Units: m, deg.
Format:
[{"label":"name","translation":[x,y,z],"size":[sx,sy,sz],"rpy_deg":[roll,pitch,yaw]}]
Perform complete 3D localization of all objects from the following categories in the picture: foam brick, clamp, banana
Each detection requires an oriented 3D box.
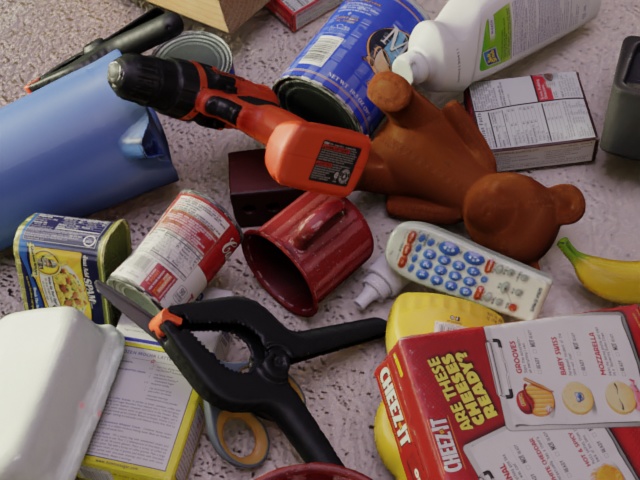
[{"label":"foam brick","translation":[-0.044,-0.050,0.984],"size":[0.078,0.053,0.051],"rpy_deg":[-6,57,1]},{"label":"clamp","translation":[-0.217,-0.189,1.083],"size":[0.171,0.039,0.120],"rpy_deg":[-26,15,1]},{"label":"banana","translation":[0.303,0.016,0.912],"size":[0.197,0.069,0.037],"rpy_deg":[-11,20,-8]},{"label":"clamp","translation":[-0.037,0.111,0.842],"size":[0.209,0.036,0.164],"rpy_deg":[20,58,-23]}]

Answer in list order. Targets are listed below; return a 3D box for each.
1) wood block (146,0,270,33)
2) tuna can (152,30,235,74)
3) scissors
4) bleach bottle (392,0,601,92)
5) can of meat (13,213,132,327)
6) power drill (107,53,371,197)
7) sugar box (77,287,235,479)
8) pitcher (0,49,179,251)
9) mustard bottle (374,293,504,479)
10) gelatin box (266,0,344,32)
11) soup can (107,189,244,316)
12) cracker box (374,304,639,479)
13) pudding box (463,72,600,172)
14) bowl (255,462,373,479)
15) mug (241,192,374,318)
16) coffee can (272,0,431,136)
[{"label":"wood block","translation":[-0.149,-0.301,1.108],"size":[0.206,0.090,0.090],"rpy_deg":[26,60,32]},{"label":"tuna can","translation":[-0.129,-0.169,1.078],"size":[0.086,0.034,0.086],"rpy_deg":[-2,57,3]},{"label":"scissors","translation":[-0.102,0.113,0.842],"size":[0.201,0.016,0.096],"rpy_deg":[26,69,-23]},{"label":"bleach bottle","translation":[0.167,-0.214,1.017],"size":[0.250,0.102,0.068],"rpy_deg":[-31,36,-29]},{"label":"can of meat","translation":[-0.210,0.029,0.918],"size":[0.084,0.102,0.057],"rpy_deg":[7,32,11]},{"label":"power drill","translation":[-0.064,-0.102,0.893],"size":[0.188,0.184,0.057],"rpy_deg":[34,109,38]},{"label":"sugar box","translation":[-0.135,0.119,0.889],"size":[0.093,0.048,0.176],"rpy_deg":[10,55,12]},{"label":"pitcher","translation":[-0.264,-0.070,0.981],"size":[0.242,0.149,0.145],"rpy_deg":[-25,74,-8]},{"label":"mustard bottle","translation":[0.093,0.139,0.848],"size":[0.096,0.058,0.191],"rpy_deg":[14,58,-7]},{"label":"gelatin box","translation":[-0.017,-0.270,1.137],"size":[0.089,0.030,0.073],"rpy_deg":[-35,63,-17]},{"label":"soup can","translation":[-0.120,0.017,0.887],"size":[0.069,0.068,0.102],"rpy_deg":[28,63,20]},{"label":"cracker box","translation":[0.166,0.144,0.793],"size":[0.213,0.072,0.164],"rpy_deg":[-6,63,-21]},{"label":"pudding box","translation":[0.199,-0.112,1.015],"size":[0.113,0.039,0.090],"rpy_deg":[-7,57,2]},{"label":"bowl","translation":[-0.004,0.250,0.787],"size":[0.162,0.055,0.162],"rpy_deg":[-2,57,3]},{"label":"mug","translation":[-0.006,0.001,0.915],"size":[0.093,0.117,0.081],"rpy_deg":[44,64,14]},{"label":"coffee can","translation":[0.034,-0.164,1.022],"size":[0.103,0.103,0.140],"rpy_deg":[27,63,20]}]
